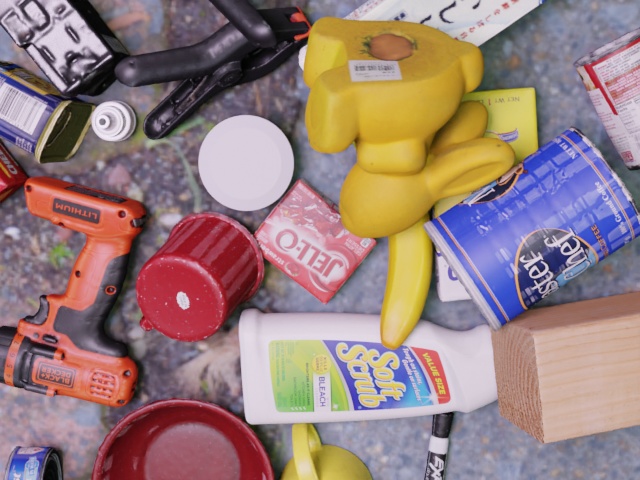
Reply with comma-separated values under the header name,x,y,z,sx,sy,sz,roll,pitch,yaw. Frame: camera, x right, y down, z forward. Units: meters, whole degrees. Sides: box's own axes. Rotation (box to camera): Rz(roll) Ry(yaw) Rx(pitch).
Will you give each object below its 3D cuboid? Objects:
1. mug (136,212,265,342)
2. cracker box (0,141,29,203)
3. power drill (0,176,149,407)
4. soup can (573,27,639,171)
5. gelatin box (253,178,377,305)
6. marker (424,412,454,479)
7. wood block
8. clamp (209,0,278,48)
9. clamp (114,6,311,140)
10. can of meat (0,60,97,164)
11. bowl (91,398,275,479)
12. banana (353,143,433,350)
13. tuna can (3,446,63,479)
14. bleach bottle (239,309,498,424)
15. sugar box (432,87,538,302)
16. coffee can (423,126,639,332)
name,x,y,z,sx,sy,sz,roll,pitch,yaw
mug,-0.112,0.040,0.906,0.117,0.081,0.093,-35,99,28
cracker box,-0.389,-0.050,0.921,0.214,0.072,0.164,-36,94,7
power drill,-0.237,0.043,0.936,0.184,0.057,0.188,14,100,0
soup can,0.264,-0.117,0.886,0.068,0.068,0.102,-28,96,5
gelatin box,-0.006,0.001,0.932,0.089,0.030,0.073,39,98,-2
marker,0.104,0.207,0.960,0.020,0.020,0.121,7,97,1
wood block,0.255,0.095,0.877,0.206,0.091,0.090,-9,97,-12
clamp,-0.100,-0.231,0.870,0.210,0.036,0.164,7,62,14
clamp,-0.088,-0.148,0.878,0.171,0.120,0.039,-32,78,2
can of meat,-0.246,-0.109,0.892,0.084,0.102,0.057,29,97,0
bowl,-0.118,0.213,0.951,0.162,0.055,0.162,0,97,2
banana,0.062,-0.008,0.908,0.069,0.037,0.198,-12,80,-11
tuna can,-0.253,0.226,0.944,0.034,0.086,0.086,0,97,0
bleach bottle,0.059,0.104,0.927,0.251,0.068,0.102,-4,100,1
sugar box,0.141,-0.039,0.913,0.093,0.048,0.176,-5,96,3
coffee can,0.167,-0.008,0.842,0.140,0.103,0.103,-34,95,5
